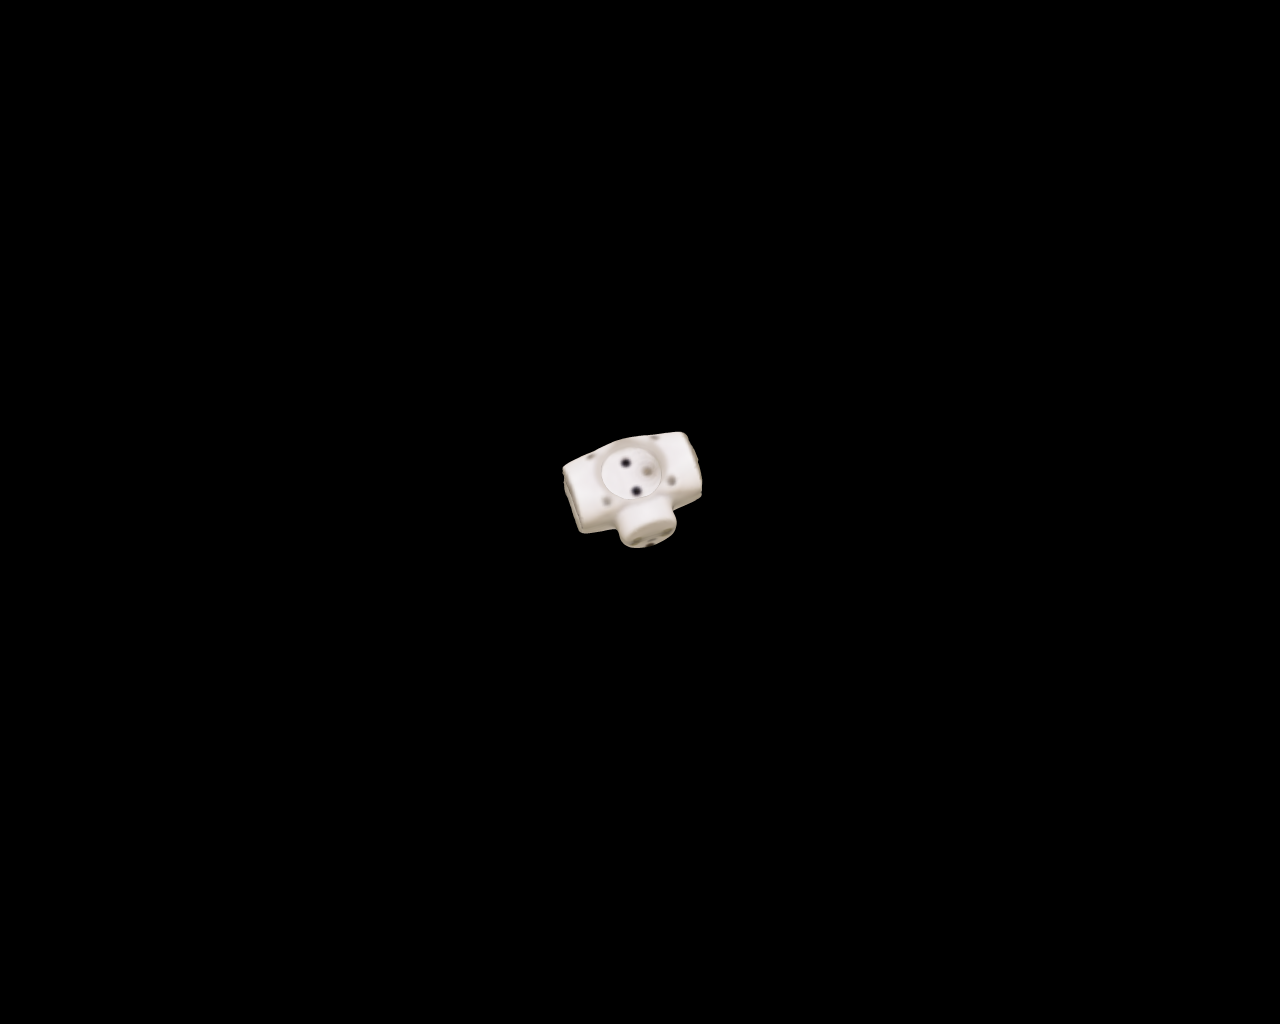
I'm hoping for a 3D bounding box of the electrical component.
[{"bbox_3d":[0.001,-0.003,0.650,0.077,0.079,0.044,-17,-22,-7],"label":"electrical component"}]
